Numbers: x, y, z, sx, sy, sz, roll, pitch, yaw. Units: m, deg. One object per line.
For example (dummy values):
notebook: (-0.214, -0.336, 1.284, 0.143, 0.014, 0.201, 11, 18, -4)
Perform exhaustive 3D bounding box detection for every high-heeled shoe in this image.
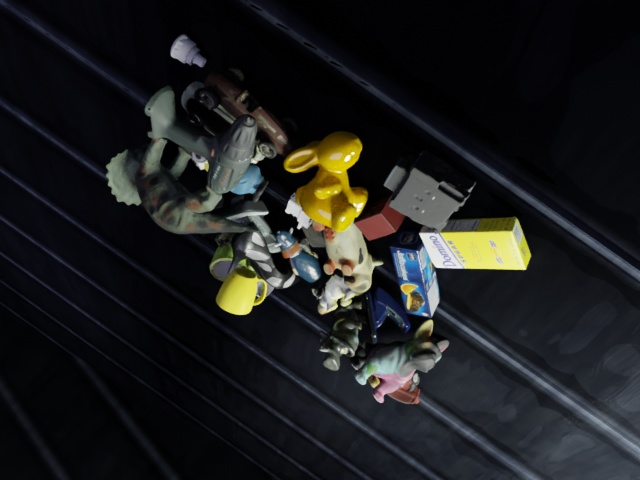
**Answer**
high-heeled shoe: (-0.111, 0.032, 1.254, 0.086, 0.248, 0.145, 47, 114, 37)

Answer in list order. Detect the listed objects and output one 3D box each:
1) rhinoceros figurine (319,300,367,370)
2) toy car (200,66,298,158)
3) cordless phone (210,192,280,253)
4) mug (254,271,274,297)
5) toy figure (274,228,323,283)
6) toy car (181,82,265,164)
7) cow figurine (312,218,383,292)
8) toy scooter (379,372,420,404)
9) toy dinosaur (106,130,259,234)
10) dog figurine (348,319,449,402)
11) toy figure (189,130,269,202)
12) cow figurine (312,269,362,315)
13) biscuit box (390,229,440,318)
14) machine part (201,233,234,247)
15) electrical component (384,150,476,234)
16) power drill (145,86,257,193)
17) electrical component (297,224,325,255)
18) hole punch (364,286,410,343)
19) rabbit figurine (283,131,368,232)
rhinoceros figurine: (0.052, 0.221, 1.272, 0.112, 0.190, 0.073, -4, 127, 17)
toy car: (-0.125, -0.235, 0.984, 0.202, 0.089, 0.053, 41, 147, -5)
cordless phone: (-0.173, -0.027, 1.251, 0.147, 0.089, 0.184, -16, 134, 23)
mug: (-0.173, 0.098, 1.409, 0.107, 0.081, 0.109, 28, 153, 27)
toy figure: (-0.054, 0.033, 1.246, 0.058, 0.064, 0.154, -9, 126, 52)
toy car: (-0.188, -0.231, 1.069, 0.202, 0.056, 0.073, 38, 137, -4)
cow figurine: (0.063, 0.021, 1.112, 0.086, 0.127, 0.194, 1, 117, 37)
toy scooter: (0.210, 0.371, 1.400, 0.135, 0.075, 0.183, 30, 146, 11)
toy dinosaur: (-0.321, -0.093, 1.171, 0.405, 0.131, 0.192, 46, 108, 21)
dog figurine: (0.187, 0.266, 1.258, 0.108, 0.219, 0.192, 52, -175, -17)
toy figure: (-0.192, -0.157, 1.133, 0.180, 0.089, 0.082, 33, 124, -13)
cow figurine: (0.031, 0.113, 1.257, 0.167, 0.068, 0.098, -42, 71, 50)
biscuit box: (0.195, 0.069, 1.089, 0.063, 0.059, 0.202, 9, 137, 31)
machine part: (-0.252, -0.027, 1.338, 0.139, 0.084, 0.039, 10, 163, 43)
electrical component: (0.182, -0.087, 0.933, 0.134, 0.058, 0.114, 32, 142, 4)
power drill: (-0.212, -0.194, 0.979, 0.207, 0.086, 0.232, 28, 150, 2)
electrical component: (-0.004, -0.004, 1.180, 0.102, 0.045, 0.078, 4, 135, 35)
hole punch: (0.145, 0.160, 1.188, 0.092, 0.116, 0.142, -14, 163, 5)
rabbit figurine: (0.022, -0.127, 0.994, 0.162, 0.122, 0.173, 32, 130, 21)
